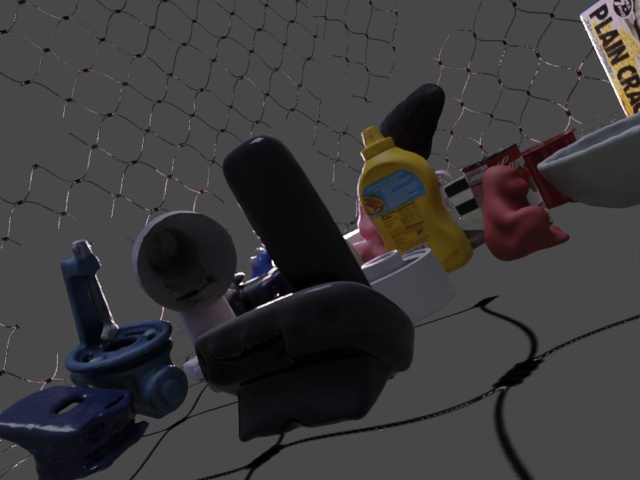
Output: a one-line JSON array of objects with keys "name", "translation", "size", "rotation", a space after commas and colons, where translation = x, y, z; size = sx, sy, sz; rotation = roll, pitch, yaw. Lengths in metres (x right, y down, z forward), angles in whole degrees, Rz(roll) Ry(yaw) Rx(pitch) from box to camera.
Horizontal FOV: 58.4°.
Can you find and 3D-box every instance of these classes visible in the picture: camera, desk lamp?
[{"name": "camera", "translation": [-0.144, 0.112, 1.107], "size": [0.136, 0.101, 0.143], "rotation": [-26, 2, 8]}, {"name": "desk lamp", "translation": [-0.168, 0.071, 0.748], "size": [0.118, 0.213, 0.203], "rotation": [-27, 2, -23]}]

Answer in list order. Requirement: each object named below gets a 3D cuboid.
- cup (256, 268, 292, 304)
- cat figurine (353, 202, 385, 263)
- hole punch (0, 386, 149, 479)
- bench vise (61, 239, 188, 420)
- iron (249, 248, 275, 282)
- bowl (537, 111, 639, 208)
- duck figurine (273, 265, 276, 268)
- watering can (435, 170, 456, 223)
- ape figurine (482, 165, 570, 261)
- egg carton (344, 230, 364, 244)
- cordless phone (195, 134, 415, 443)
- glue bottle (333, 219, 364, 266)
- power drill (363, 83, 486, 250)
[{"name": "cup", "translation": [-0.007, 0.063, 0.615], "size": [0.118, 0.095, 0.091], "rotation": [-28, 2, -42]}, {"name": "cat figurine", "translation": [0.082, -0.005, 0.970], "size": [0.128, 0.118, 0.067], "rotation": [-27, 2, -10]}, {"name": "hole punch", "translation": [-0.242, 0.182, 0.566], "size": [0.101, 0.091, 0.109], "rotation": [-26, 2, 14]}, {"name": "bench vise", "translation": [-0.267, 0.119, 0.675], "size": [0.207, 0.220, 0.122], "rotation": [-25, 2, 26]}, {"name": "iron", "translation": [-0.065, 0.046, 1.243], "size": [0.259, 0.141, 0.118], "rotation": [-27, 2, -25]}, {"name": "bowl", "translation": [0.303, -0.077, 0.550], "size": [0.167, 0.075, 0.167], "rotation": [-26, 2, 1]}, {"name": "duck figurine", "translation": [-0.049, 0.075, 1.048], "size": [0.104, 0.086, 0.078], "rotation": [-26, 2, 14]}, {"name": "watering can", "translation": [0.163, -0.091, 1.078], "size": [0.172, 0.194, 0.101], "rotation": [-26, 2, 15]}, {"name": "ape figurine", "translation": [0.189, -0.031, 0.561], "size": [0.076, 0.092, 0.078], "rotation": [-25, 2, 32]}, {"name": "egg carton", "translation": [0.061, 0.027, 1.143], "size": [0.107, 0.069, 0.151], "rotation": [-25, 2, 44]}, {"name": "cordless phone", "translation": [-0.033, 0.032, 0.397], "size": [0.147, 0.185, 0.094], "rotation": [-25, 2, 28]}, {"name": "glue bottle", "translation": [0.008, 0.003, 0.884], "size": [0.078, 0.173, 0.037], "rotation": [-26, 2, 14]}, {"name": "power drill", "translation": [0.138, -0.076, 0.758], "size": [0.076, 0.208, 0.229], "rotation": [-27, 2, -19]}]
